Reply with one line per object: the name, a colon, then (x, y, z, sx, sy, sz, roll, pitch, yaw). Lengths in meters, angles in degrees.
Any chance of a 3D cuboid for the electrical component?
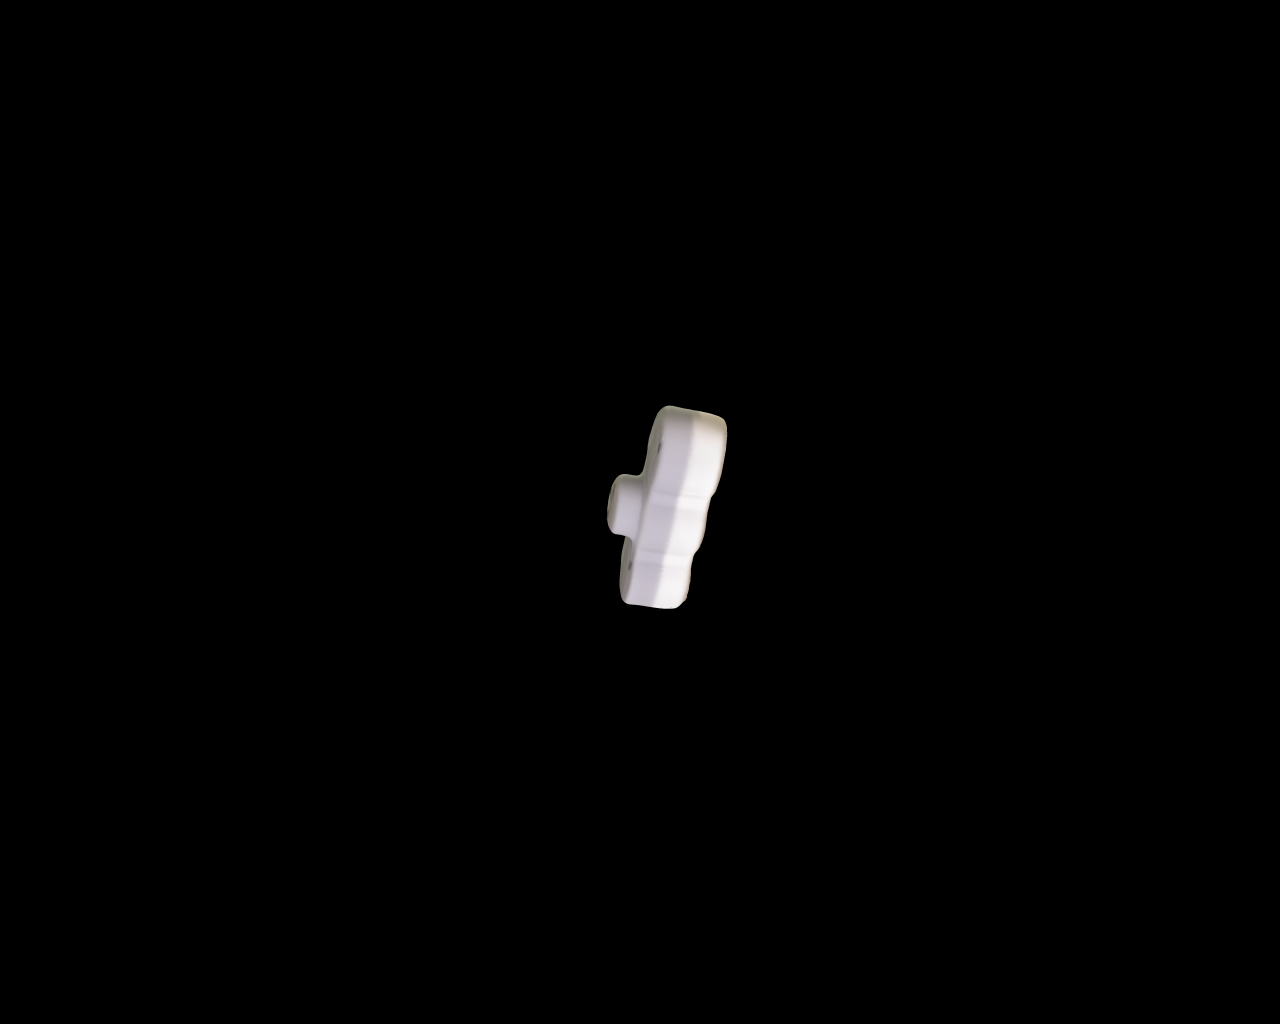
electrical component: (0.001, -0.003, 0.650, 0.074, 0.138, 0.052, 9, 36, -7)
